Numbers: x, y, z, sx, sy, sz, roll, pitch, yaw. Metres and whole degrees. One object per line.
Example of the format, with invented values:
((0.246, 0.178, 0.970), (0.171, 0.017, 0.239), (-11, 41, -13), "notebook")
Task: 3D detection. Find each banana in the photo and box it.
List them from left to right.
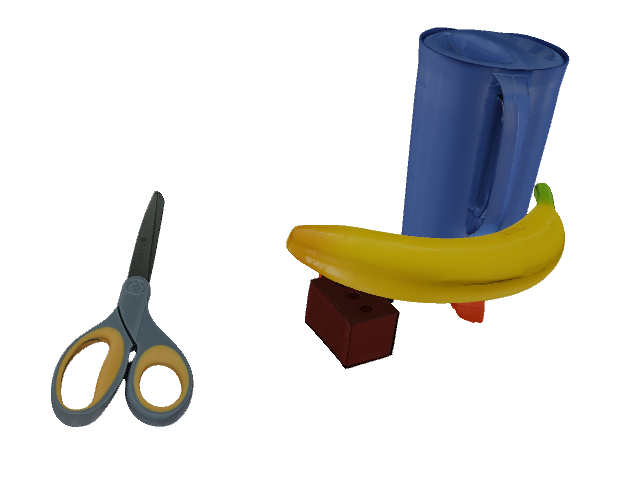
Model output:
((0.076, 0.008, 0.617), (0.197, 0.037, 0.070), (-9, 40, -33), "banana")

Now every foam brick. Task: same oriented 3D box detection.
((0.028, 0.070, 0.976), (0.052, 0.051, 0.078), (-13, 36, -28), "foam brick")

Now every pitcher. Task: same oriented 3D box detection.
((0.142, -0.065, 0.983), (0.145, 0.243, 0.148), (24, 30, 32), "pitcher")

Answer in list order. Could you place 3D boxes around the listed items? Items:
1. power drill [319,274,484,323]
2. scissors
((0.090, 0.062, 1.224), (0.187, 0.057, 0.184), (-1, 28, -2), "power drill")
((-0.108, 0.047, 0.713), (0.096, 0.201, 0.016), (20, -42, 6), "scissors")
